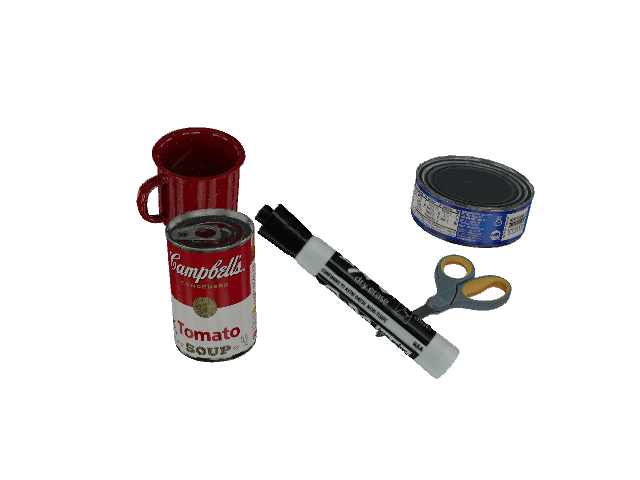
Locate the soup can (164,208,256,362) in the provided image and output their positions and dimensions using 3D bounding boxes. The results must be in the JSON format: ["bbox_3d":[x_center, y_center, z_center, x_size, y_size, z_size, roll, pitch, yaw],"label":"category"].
[{"bbox_3d":[-0.084,0.035,0.832,0.068,0.102,0.068,0,28,0],"label":"soup can"}]

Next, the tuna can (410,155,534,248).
[{"bbox_3d":[0.109,-0.029,0.772,0.086,0.034,0.086,6,28,-3],"label":"tuna can"}]

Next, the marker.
[{"bbox_3d":[0.017,0.024,0.530,0.121,0.020,0.020,39,1,1],"label":"marker"}]

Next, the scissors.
[{"bbox_3d":[0.120,0.057,1.166,0.201,0.016,0.096,-9,41,-31],"label":"scissors"}]

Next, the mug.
[{"bbox_3d":[-0.134,-0.052,1.084,0.117,0.081,0.093,-27,49,-33],"label":"mug"}]
